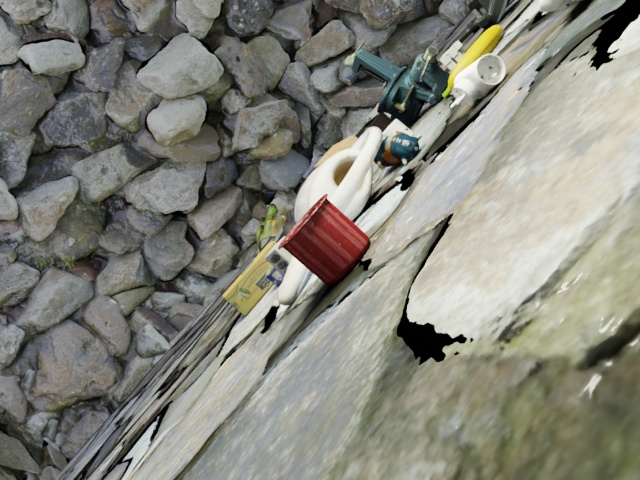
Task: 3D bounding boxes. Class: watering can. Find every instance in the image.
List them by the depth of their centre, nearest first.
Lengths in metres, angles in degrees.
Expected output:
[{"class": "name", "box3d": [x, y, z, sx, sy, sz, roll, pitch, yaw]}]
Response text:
[{"class": "watering can", "box3d": [0.003, -0.045, 0.892, 0.351, 0.103, 0.223, -59, 9, -14]}]

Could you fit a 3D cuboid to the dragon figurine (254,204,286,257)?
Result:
[{"class": "dragon figurine", "box3d": [-0.177, 0.028, 1.648, 0.401, 0.122, 0.248, -54, 8, 48]}]

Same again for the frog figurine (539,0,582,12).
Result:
[{"class": "frog figurine", "box3d": [0.312, -0.359, 0.657, 0.159, 0.124, 0.136, -57, -28, 3]}]
